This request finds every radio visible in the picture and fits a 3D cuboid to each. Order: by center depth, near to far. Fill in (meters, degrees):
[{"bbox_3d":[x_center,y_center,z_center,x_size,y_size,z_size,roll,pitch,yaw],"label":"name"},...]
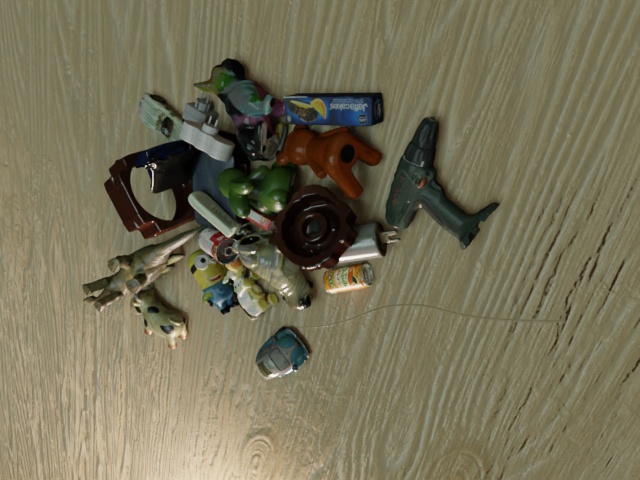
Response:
[{"bbox_3d":[-0.237,-0.143,1.293,0.131,0.073,0.229,13,116,25],"label":"radio"}]

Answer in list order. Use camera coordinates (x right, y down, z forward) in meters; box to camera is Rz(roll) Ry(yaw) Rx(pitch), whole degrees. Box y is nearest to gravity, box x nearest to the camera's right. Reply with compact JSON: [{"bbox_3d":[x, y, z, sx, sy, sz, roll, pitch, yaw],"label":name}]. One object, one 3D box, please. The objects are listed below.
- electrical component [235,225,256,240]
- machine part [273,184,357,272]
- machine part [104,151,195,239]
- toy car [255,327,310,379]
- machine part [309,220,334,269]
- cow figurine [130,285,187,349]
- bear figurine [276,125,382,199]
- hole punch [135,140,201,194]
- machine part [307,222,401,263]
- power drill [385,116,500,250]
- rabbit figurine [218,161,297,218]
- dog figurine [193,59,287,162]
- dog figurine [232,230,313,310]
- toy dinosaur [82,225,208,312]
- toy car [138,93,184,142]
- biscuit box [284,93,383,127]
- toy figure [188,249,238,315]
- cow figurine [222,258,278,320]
[{"bbox_3d":[-0.180,0.009,1.332,0.078,0.045,0.102,-11,102,31],"label":"electrical component"},{"bbox_3d":[-0.009,-0.022,1.110,0.179,0.056,0.179,-8,70,23],"label":"machine part"},{"bbox_3d":[-0.407,-0.116,1.322,0.087,0.201,0.201,-22,96,38],"label":"machine part"},{"bbox_3d":[-0.114,0.301,1.370,0.161,0.103,0.109,-38,86,33],"label":"toy car"},{"bbox_3d":[-0.003,-0.004,1.229,0.084,0.039,0.138,12,115,32],"label":"machine part"},{"bbox_3d":[-0.476,0.215,1.561,0.195,0.085,0.127,25,125,23],"label":"cow figurine"},{"bbox_3d":[0.009,-0.173,1.125,0.131,0.120,0.196,37,167,-35],"label":"bear figurine"},{"bbox_3d":[-0.357,-0.185,1.235,0.092,0.142,0.115,54,144,19],"label":"hole punch"},{"bbox_3d":[0.052,0.011,1.147,0.243,0.079,0.079,-10,103,23],"label":"machine part"},{"bbox_3d":[0.234,-0.092,1.031,0.207,0.086,0.231,33,123,11],"label":"power drill"},{"bbox_3d":[-0.148,-0.107,1.183,0.170,0.159,0.121,9,119,5],"label":"rabbit figurine"},{"bbox_3d":[-0.178,-0.288,1.182,0.219,0.108,0.191,26,114,24],"label":"dog figurine"},{"bbox_3d":[-0.110,0.080,1.267,0.173,0.121,0.190,5,118,29],"label":"dog figurine"},{"bbox_3d":[-0.469,0.069,1.430,0.471,0.198,0.105,-27,95,27],"label":"toy dinosaur"},{"bbox_3d":[-0.375,-0.287,1.328,0.202,0.056,0.073,38,123,12],"label":"toy car"},{"bbox_3d":[0.026,-0.267,1.096,0.203,0.063,0.059,8,113,28],"label":"biscuit box"},{"bbox_3d":[-0.284,0.108,1.410,0.089,0.082,0.180,-22,99,32],"label":"toy figure"},{"bbox_3d":[-0.193,0.121,1.372,0.167,0.068,0.098,53,131,4],"label":"cow figurine"}]
